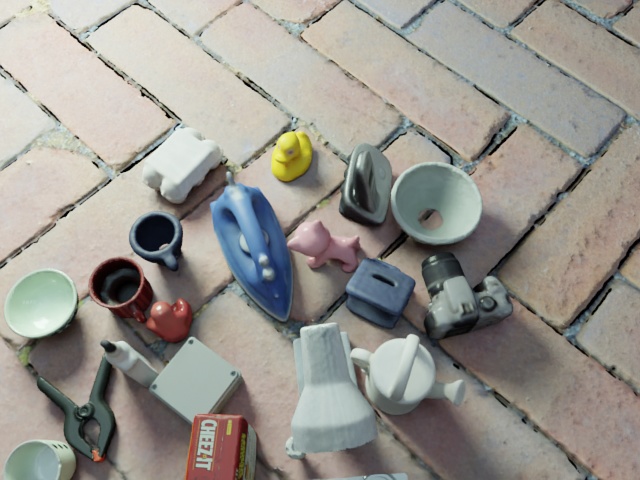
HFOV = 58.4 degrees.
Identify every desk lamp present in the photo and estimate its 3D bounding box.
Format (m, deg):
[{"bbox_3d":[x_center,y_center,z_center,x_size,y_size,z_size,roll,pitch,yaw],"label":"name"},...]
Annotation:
[{"bbox_3d":[0.009,0.218,0.857,0.118,0.213,0.203,-9,66,-3],"label":"desk lamp"}]

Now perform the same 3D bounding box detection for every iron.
[{"bbox_3d":[-0.110,0.008,0.990,0.119,0.141,0.258,-22,68,-9],"label":"iron"}]

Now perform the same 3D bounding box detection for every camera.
[{"bbox_3d":[0.239,0.085,0.978,0.143,0.101,0.136,-14,67,-6],"label":"camera"}]

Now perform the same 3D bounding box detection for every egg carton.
[{"bbox_3d":[-0.263,-0.145,1.098,0.107,0.069,0.150,33,70,14],"label":"egg carton"}]

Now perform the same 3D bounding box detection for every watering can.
[{"bbox_3d":[0.133,0.203,0.874,0.173,0.194,0.101,0,66,0],"label":"watering can"}]

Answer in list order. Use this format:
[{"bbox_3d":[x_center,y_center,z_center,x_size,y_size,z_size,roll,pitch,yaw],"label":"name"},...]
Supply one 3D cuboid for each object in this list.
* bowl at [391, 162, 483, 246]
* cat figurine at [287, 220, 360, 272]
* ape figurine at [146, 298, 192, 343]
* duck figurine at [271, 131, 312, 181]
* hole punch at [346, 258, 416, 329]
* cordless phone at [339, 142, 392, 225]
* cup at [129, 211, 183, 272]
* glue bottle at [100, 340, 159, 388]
[{"bbox_3d":[0.209,-0.056,1.055,0.167,0.075,0.167,0,66,0],"label":"bowl"},{"bbox_3d":[0.009,0.004,1.005,0.127,0.118,0.067,3,66,2],"label":"cat figurine"},{"bbox_3d":[-0.257,0.130,0.962,0.078,0.092,0.076,-15,67,-6],"label":"ape figurine"},{"bbox_3d":[-0.056,-0.175,1.102,0.077,0.086,0.105,27,69,12],"label":"duck figurine"},{"bbox_3d":[0.103,0.083,0.984,0.108,0.091,0.101,24,68,11],"label":"hole punch"},{"bbox_3d":[0.087,-0.124,1.025,0.094,0.185,0.147,7,66,4],"label":"cordless phone"},{"bbox_3d":[-0.273,0.017,1.011,0.092,0.095,0.117,-31,69,-13],"label":"cup"},{"bbox_3d":[-0.306,0.184,0.894,0.078,0.173,0.037,35,71,15],"label":"glue bottle"}]
